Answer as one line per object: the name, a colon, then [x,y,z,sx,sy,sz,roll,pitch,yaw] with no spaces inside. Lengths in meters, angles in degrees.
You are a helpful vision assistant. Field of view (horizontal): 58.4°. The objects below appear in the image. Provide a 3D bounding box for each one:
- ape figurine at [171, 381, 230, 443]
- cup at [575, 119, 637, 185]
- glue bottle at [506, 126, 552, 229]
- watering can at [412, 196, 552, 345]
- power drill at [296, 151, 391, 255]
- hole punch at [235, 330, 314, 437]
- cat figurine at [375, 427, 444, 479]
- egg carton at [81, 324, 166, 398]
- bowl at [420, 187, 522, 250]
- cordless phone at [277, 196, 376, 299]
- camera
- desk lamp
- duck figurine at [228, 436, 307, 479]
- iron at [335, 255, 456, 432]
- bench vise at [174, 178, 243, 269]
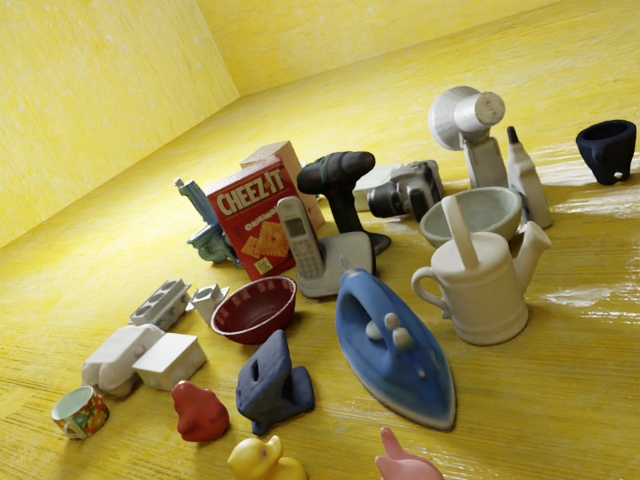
ape figurine: [-0.172,0.231,0.791,0.075,0.092,0.078,-2,32,40]
cup: [0.475,-0.133,0.944,0.091,0.095,0.118,-4,31,38]
glue bottle: [0.327,-0.103,0.921,0.037,0.173,0.078,-24,24,1]
watering can: [0.203,0.027,0.738,0.173,0.194,0.100,-26,24,-4]
power drill: [0.053,-0.071,1.067,0.076,0.209,0.228,-37,27,-28]
hole punch: [-0.071,0.191,0.780,0.101,0.091,0.108,-24,24,0]
cat figurine: [0.081,0.228,0.527,0.067,0.118,0.127,-23,24,2]
egg carton: [-0.347,0.213,1.022,0.107,0.069,0.150,-9,28,31]
bowl: [0.252,-0.017,0.934,0.167,0.075,0.167,-20,24,10]
cordless phone: [0.009,0.004,0.981,0.147,0.185,0.094,-14,26,22]
camera: [0.169,-0.103,1.160,0.136,0.101,0.143,-12,26,26]
desk lamp: [0.298,-0.175,1.048,0.118,0.214,0.203,-26,24,-4]
duck figurine: [-0.073,0.264,0.636,0.105,0.086,0.077,-34,25,-21]
iron: [0.087,0.115,0.728,0.119,0.142,0.257,-27,24,-7]
bench vise: [-0.224,-0.049,1.266,0.206,0.220,0.121,-11,27,28]
